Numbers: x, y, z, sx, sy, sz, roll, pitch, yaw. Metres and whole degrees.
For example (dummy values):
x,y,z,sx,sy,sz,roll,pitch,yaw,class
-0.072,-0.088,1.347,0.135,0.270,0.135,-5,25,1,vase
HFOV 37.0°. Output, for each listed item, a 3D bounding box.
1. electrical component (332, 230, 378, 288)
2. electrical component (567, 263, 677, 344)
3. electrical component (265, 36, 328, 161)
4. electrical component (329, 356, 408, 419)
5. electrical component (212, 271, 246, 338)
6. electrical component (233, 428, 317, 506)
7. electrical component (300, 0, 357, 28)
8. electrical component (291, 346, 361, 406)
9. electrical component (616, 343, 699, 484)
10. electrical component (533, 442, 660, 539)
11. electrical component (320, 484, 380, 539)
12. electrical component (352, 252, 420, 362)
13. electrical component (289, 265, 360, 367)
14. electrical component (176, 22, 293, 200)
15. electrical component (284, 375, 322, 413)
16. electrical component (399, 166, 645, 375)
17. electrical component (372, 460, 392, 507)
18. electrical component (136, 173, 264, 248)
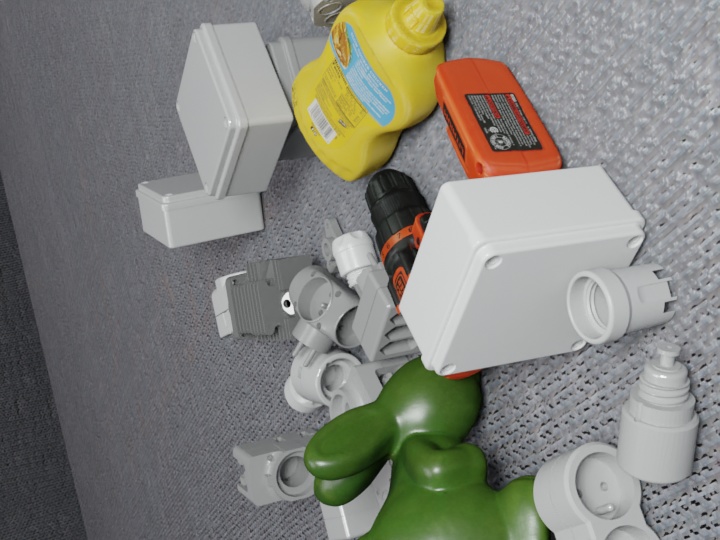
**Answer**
x,y,z,sx,sy,sz,roll,pitch,yaw,class
0.000,0.000,0.896,0.035,0.035,0.061,-40,65,62,electrical component
0.142,0.017,0.581,0.040,0.046,0.040,37,132,57,electrical component
-0.060,-0.147,0.940,0.113,0.057,0.078,-38,65,63,electrical component
0.011,0.119,0.891,0.050,0.056,0.089,62,150,34,electrical component
-0.120,0.034,1.144,0.095,0.054,0.059,-27,75,65,electrical component
-0.071,0.193,1.057,0.056,0.089,0.050,11,109,64,electrical component
-0.010,-0.216,0.782,0.080,0.080,0.051,-34,73,63,electrical component
-0.028,0.096,0.970,0.047,0.055,0.055,11,110,60,electrical component
0.160,0.076,0.572,0.040,0.040,0.078,37,131,56,electrical component
0.141,0.177,0.638,0.073,0.052,0.138,-47,57,60,electrical component
0.001,0.187,0.926,0.047,0.066,0.076,-36,67,63,electrical component
0.020,0.020,0.845,0.076,0.047,0.065,60,148,37,electrical component
-0.034,0.047,0.940,0.077,0.044,0.079,38,100,46,electrical component
-0.108,-0.134,0.908,0.108,0.056,0.108,68,153,24,electrical component
-0.053,0.118,1.044,0.062,0.043,0.043,130,125,-61,electrical component
0.090,0.000,0.614,0.108,0.109,0.056,107,147,-45,electrical component
0.046,0.158,0.837,0.080,0.051,0.080,36,131,57,electrical component
-0.172,-0.068,1.152,0.109,0.109,0.056,25,125,61,electrical component
